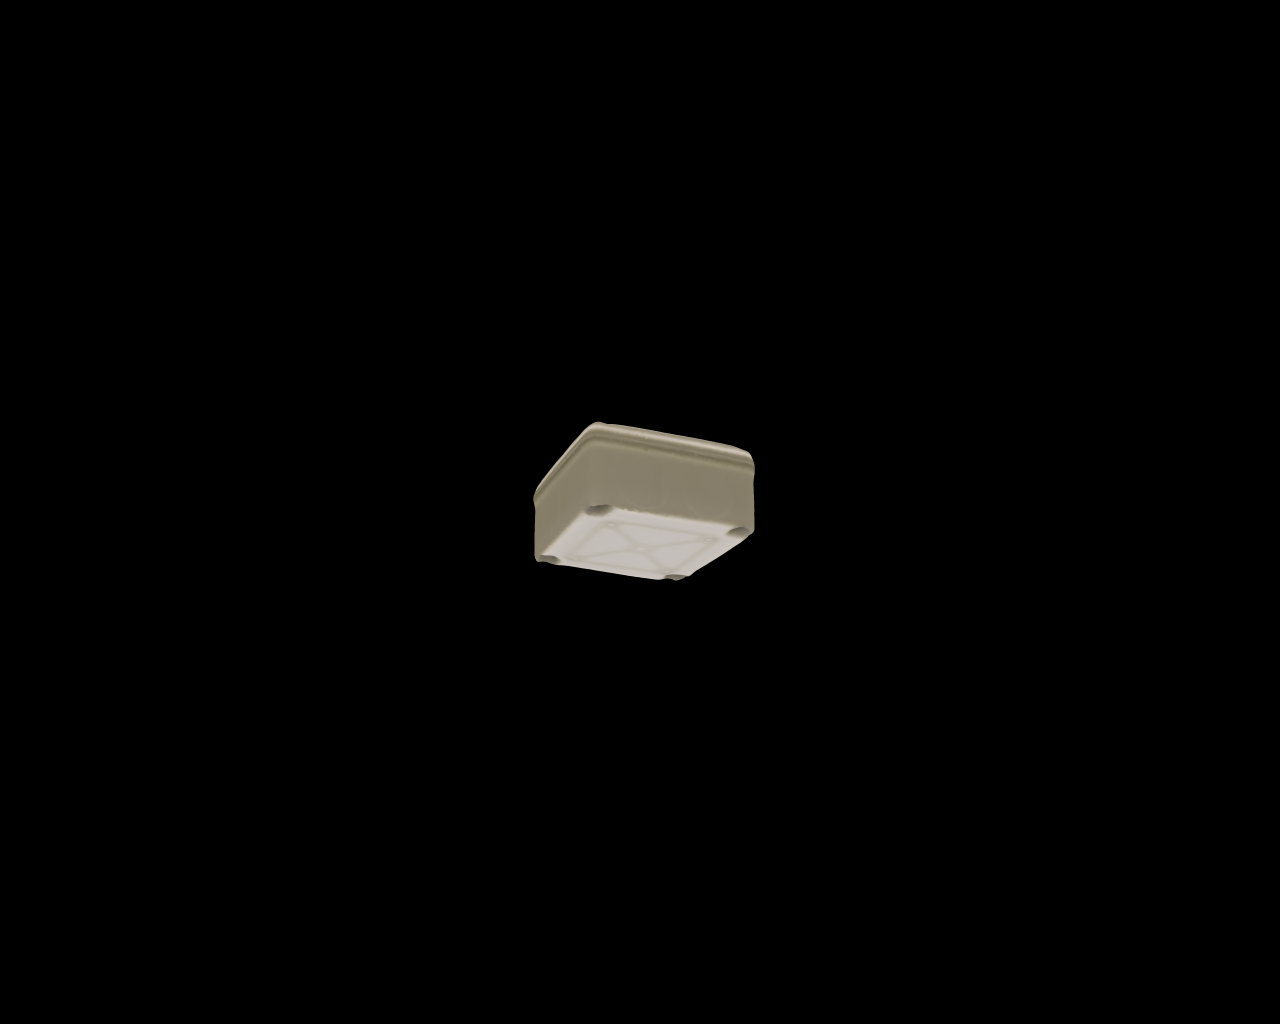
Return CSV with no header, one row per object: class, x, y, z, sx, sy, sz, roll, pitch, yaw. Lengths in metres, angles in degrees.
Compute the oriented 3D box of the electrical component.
electrical component,0.001,-0.003,0.650,0.109,0.056,0.108,9,-24,-22
